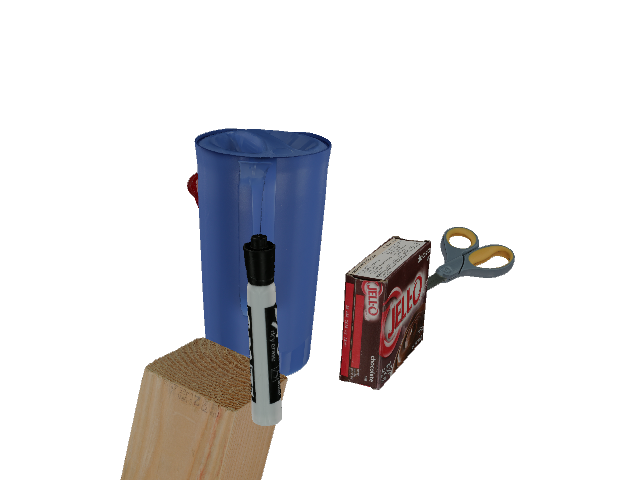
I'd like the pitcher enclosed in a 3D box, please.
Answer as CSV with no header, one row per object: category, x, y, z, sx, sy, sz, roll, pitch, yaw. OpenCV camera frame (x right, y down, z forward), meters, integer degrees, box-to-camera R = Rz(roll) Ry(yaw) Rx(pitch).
pitcher,-0.061,0.015,1.064,0.148,0.243,0.145,-14,24,-41

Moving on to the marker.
marker,-0.034,0.054,0.636,0.020,0.121,0.020,-1,21,0

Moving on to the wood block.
wood block,-0.108,0.199,0.896,0.090,0.206,0.090,22,21,20

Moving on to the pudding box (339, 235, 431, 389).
pudding box,0.052,0.054,0.846,0.039,0.090,0.113,11,20,19

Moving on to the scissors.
scissors,0.135,0.025,1.215,0.201,0.016,0.096,-11,41,-33

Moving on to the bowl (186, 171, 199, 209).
bowl,-0.085,-0.043,1.316,0.162,0.055,0.162,4,25,-2
